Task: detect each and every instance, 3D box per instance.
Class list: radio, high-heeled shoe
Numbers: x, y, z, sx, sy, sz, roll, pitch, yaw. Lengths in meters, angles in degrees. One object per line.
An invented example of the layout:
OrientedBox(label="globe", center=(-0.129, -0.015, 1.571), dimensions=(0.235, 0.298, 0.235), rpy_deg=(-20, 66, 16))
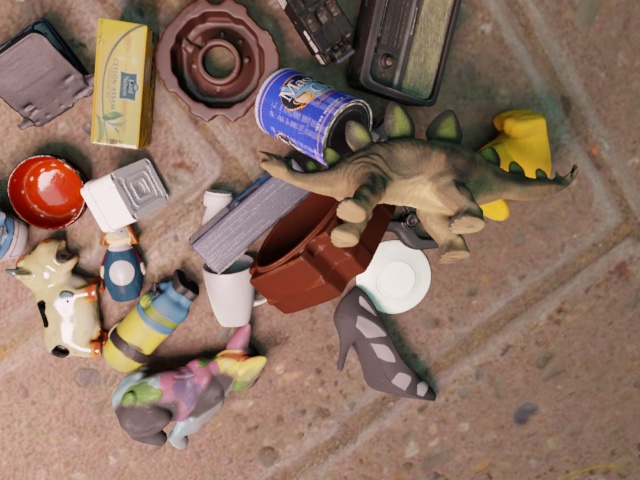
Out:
OrientedBox(label="radio", center=(0.126, -0.322, 0.792), dimensions=(0.131, 0.073, 0.229), rpy_deg=(8, 101, -18))
OrientedBox(label="high-heeled shoe", center=(0.121, 0.186, 0.935), dimensions=(0.248, 0.086, 0.145), rpy_deg=(28, 68, -28))

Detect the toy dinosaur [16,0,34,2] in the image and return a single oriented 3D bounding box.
OrientedBox(label="toy dinosaur", center=(-0.241, -0.368, 0.666), dimensions=(0.405, 0.192, 0.131), rpy_deg=(10, 116, 22))

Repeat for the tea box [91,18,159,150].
OrientedBox(label="tea box", center=(-0.279, -0.220, 0.773), dimensions=(0.068, 0.098, 0.169), rpy_deg=(8, 100, -8))

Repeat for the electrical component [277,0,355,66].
OrientedBox(label="electrical component", center=(-0.004, -0.313, 0.769), dimensions=(0.058, 0.115, 0.134), rpy_deg=(-35, 109, 6))

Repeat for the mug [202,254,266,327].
OrientedBox(label="mug", center=(-0.131, 0.084, 0.871), dimensions=(0.110, 0.081, 0.107), rpy_deg=(-3, 114, -8))

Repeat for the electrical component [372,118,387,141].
OrientedBox(label="electrical component", center=(0.086, -0.156, 0.848), dimensions=(0.075, 0.048, 0.119), rpy_deg=(31, 98, -12))

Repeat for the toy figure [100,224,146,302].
OrientedBox(label="toy figure", center=(-0.312, 0.018, 0.847), dimensions=(0.064, 0.058, 0.154), rpy_deg=(-13, 106, -43))

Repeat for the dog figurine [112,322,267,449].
OrientedBox(label="dog figurine", center=(-0.192, 0.221, 0.858), dimensions=(0.219, 0.109, 0.191), rpy_deg=(-41, 141, 7))

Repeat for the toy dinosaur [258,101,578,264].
OrientedBox(label="toy dinosaur", center=(0.151, -0.079, 0.692), dimensions=(0.471, 0.105, 0.198), rpy_deg=(8, 58, -17))

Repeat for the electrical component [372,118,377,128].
OrientedBox(label="electrical component", center=(0.042, -0.184, 0.823), dimensions=(0.063, 0.094, 0.021), rpy_deg=(-55, 147, 8))

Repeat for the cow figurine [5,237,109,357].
OrientedBox(label="cow figurine", center=(-0.407, 0.090, 0.841), dimensions=(0.127, 0.085, 0.194), rpy_deg=(-4, 104, -11))

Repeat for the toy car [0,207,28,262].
OrientedBox(label="toy car", center=(-0.491, -0.010, 0.794), dimensions=(0.162, 0.103, 0.109), rpy_deg=(-1, 80, 37))

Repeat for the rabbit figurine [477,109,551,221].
OrientedBox(label="rabbit figurine", center=(0.267, -0.119, 0.854), dimensions=(0.173, 0.122, 0.162), rpy_deg=(-12, 115, 6))

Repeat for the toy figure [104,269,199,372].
OrientedBox(label="toy figure", center=(-0.272, 0.131, 0.858), dimensions=(0.180, 0.089, 0.082), rpy_deg=(-44, 95, 7))

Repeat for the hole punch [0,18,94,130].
OrientedBox(label="hole punch", center=(-0.404, -0.241, 0.772), dimensions=(0.142, 0.092, 0.115), rpy_deg=(-34, 134, 0))

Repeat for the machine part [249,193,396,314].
OrientedBox(label="machine part", center=(-0.002, -0.002, 0.779), dimensions=(0.087, 0.201, 0.201), rpy_deg=(45, 51, -19))

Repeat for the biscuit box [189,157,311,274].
OrientedBox(label="biscuit box", center=(-0.101, -0.041, 0.815), dimensions=(0.203, 0.059, 0.062), rpy_deg=(-41, 111, -5))

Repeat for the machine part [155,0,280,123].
OrientedBox(label="machine part", center=(-0.149, -0.263, 0.797), dimensions=(0.179, 0.056, 0.179), rpy_deg=(-1, 103, -4))
